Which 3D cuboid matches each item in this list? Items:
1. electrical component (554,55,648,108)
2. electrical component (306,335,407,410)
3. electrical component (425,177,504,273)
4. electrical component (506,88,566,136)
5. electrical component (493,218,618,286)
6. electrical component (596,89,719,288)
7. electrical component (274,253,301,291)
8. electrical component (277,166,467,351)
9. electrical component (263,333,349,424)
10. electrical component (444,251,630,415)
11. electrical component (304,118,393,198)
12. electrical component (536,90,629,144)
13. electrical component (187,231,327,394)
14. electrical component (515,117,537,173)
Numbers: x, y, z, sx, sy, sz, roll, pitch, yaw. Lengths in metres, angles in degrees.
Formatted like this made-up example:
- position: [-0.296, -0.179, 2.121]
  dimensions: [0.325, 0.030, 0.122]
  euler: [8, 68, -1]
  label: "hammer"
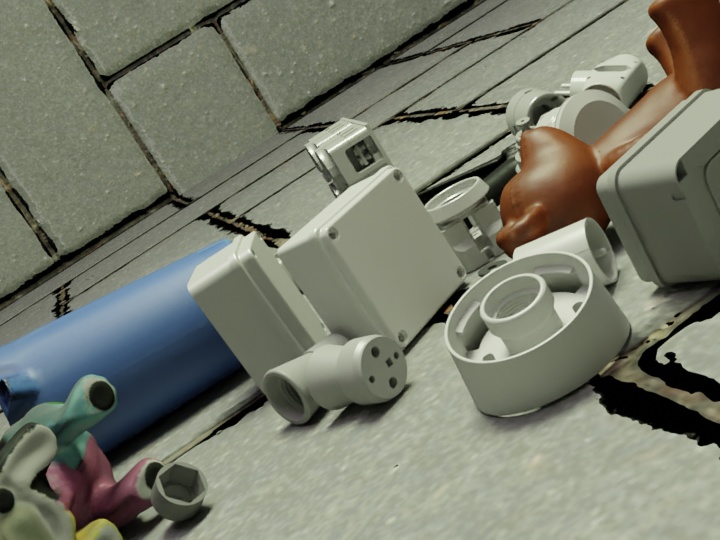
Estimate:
- position: [0.229, -0.174, 1.040]
  dimensions: [0.079, 0.043, 0.077]
  euler: [6, 33, 31]
  label: "electrical component"
- position: [-0.002, 0.068, 0.709]
  dimensions: [0.055, 0.045, 0.045]
  euler: [-16, 20, 47]
  label: "electrical component"
- position: [0.087, -0.037, 0.863]
  dimensions: [0.078, 0.057, 0.058]
  euler: [-31, 13, 1]
  label: "electrical component"
- position: [0.182, -0.155, 1.085]
  dimensions: [0.055, 0.055, 0.047]
  euler: [-33, 17, -6]
  label: "electrical component"
- position: [0.117, 0.002, 0.683]
  dimensions: [0.081, 0.043, 0.043]
  euler: [-24, 15, 29]
  label: "electrical component"
- position: [0.198, -0.050, 0.616]
  dimensions: [0.113, 0.078, 0.057]
  euler: [-40, 18, -31]
  label: "electrical component"
- position: [-0.083, 0.005, 1.116]
  dimensions: [0.077, 0.043, 0.079]
  euler: [-41, 16, -34]
  label: "electrical component"
- position: [0.011, -0.004, 0.801]
  dimensions: [0.056, 0.108, 0.109]
  euler: [-23, 16, 45]
  label: "electrical component"
- position: [-0.031, 0.074, 0.763]
  dimensions: [0.065, 0.044, 0.044]
  euler: [-36, 13, -38]
  label: "electrical component"
- position: [0.099, 0.038, 0.603]
  dimensions: [0.099, 0.064, 0.099]
  euler: [-26, 28, 15]
  label: "electrical component"
- position: [-0.004, -0.109, 1.220]
  dimensions: [0.060, 0.105, 0.186]
  euler: [-32, 13, -2]
  label: "electrical component"
- position: [0.173, -0.094, 0.830]
  dimensions: [0.080, 0.080, 0.051]
  euler: [-39, 9, -28]
  label: "electrical component"
- position: [-0.079, 0.033, 0.860]
  dimensions: [0.057, 0.113, 0.078]
  euler: [-33, 13, 7]
  label: "electrical component"
- position: [0.147, -0.089, 0.885]
  dimensions: [0.040, 0.078, 0.040]
  euler: [-21, 27, 12]
  label: "electrical component"
